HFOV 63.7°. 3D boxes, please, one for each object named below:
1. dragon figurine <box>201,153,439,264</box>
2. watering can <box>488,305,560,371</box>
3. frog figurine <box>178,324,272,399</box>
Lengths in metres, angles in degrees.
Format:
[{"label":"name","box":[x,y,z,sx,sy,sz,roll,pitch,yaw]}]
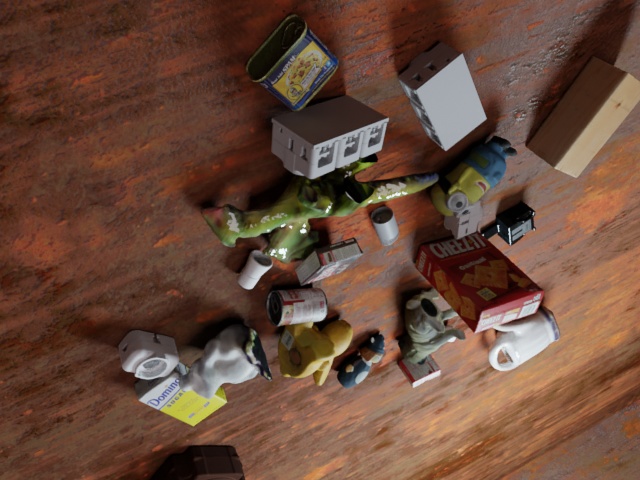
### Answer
[{"label":"dragon figurine","box":[0.003,-0.044,0.884,0.410,0.124,0.238,1,144,-35]},{"label":"watering can","box":[0.574,0.265,1.472,0.225,0.106,0.340,-33,137,-4]},{"label":"frog figurine","box":[-0.189,0.235,0.986,0.159,0.125,0.135,-19,151,5]}]
